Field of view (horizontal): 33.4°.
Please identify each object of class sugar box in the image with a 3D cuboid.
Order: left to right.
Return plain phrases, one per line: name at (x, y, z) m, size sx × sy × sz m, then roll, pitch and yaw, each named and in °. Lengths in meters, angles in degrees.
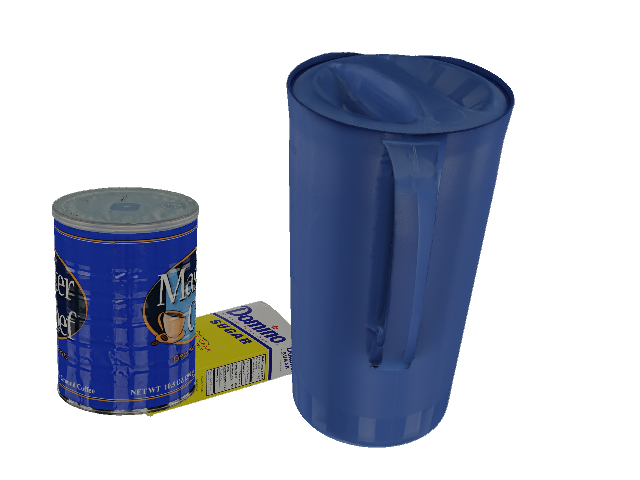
sugar box at (-0.112, 0.114, 1.071) m, size 0.175 × 0.048 × 0.093 m, roll -16°, pitch 32°, yaw -28°

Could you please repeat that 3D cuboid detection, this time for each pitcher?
pitcher at (0.040, 0.014, 0.670) m, size 0.145 × 0.243 × 0.149 m, roll 26°, pitch 37°, yaw 34°

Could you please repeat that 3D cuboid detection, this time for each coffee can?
coffee can at (-0.140, 0.041, 0.774) m, size 0.103 × 0.140 × 0.103 m, roll 2°, pitch 16°, yaw -1°
